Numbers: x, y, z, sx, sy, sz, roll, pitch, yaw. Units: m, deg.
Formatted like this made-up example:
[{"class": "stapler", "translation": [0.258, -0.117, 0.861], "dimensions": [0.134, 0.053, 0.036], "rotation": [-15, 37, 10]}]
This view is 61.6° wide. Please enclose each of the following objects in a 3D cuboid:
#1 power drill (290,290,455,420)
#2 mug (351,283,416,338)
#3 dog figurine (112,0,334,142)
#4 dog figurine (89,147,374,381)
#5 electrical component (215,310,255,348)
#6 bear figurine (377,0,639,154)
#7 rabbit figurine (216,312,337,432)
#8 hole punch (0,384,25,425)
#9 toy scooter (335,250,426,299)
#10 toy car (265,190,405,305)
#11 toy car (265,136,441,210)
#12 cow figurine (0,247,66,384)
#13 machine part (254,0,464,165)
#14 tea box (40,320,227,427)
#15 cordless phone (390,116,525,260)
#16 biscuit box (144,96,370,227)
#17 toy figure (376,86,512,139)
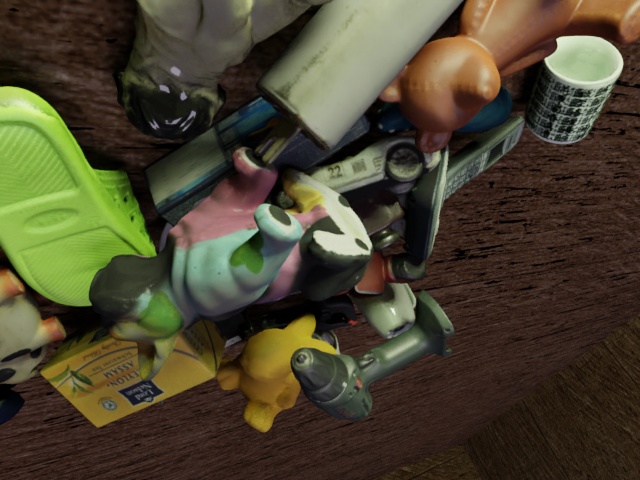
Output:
[{"class": "power drill", "translation": [0.074, 0.155, 0.706], "dimensions": [0.207, 0.086, 0.231], "rotation": [-34, 145, -12]}, {"class": "mug", "translation": [0.106, 0.097, 0.831], "dimensions": [0.109, 0.107, 0.081], "rotation": [7, 136, -41]}, {"class": "dog figurine", "translation": [-0.055, -0.154, 0.368], "dimensions": [0.172, 0.121, 0.190], "rotation": [-11, 160, -21]}, {"class": "dog figurine", "translation": [-0.083, 0.034, 0.472], "dimensions": [0.219, 0.108, 0.191], "rotation": [-42, 142, 23]}, {"class": "electrical component", "translation": [-0.155, 0.099, 0.679], "dimensions": [0.115, 0.058, 0.134], "rotation": [-26, 149, -7]}, {"class": "bear figurine", "translation": [0.150, -0.161, 0.445], "dimensions": [0.196, 0.132, 0.120], "rotation": [-47, 123, -4]}, {"class": "rabbit figurine", "translation": [-0.058, 0.173, 0.738], "dimensions": [0.162, 0.122, 0.173], "rotation": [-25, 154, -15]}, {"class": "hole punch", "translation": [-0.405, 0.194, 0.596], "dimensions": [0.142, 0.092, 0.115], "rotation": [-26, 153, -10]}, {"class": "toy scooter", "translation": [0.040, 0.042, 0.729], "dimensions": [0.184, 0.075, 0.135], "rotation": [5, 166, -23]}, {"class": "toy car", "translation": [-0.001, -0.002, 0.620], "dimensions": [0.202, 0.089, 0.053], "rotation": [-28, 180, -1]}, {"class": "toy car", "translation": [0.026, -0.061, 0.555], "dimensions": [0.202, 0.056, 0.073], "rotation": [-18, 172, 1]}, {"class": "cow figurine", "translation": [-0.319, 0.088, 0.509], "dimensions": [0.127, 0.085, 0.194], "rotation": [-24, 152, -19]}, {"class": "machine part", "translation": [0.034, -0.153, 0.401], "dimensions": [0.243, 0.079, 0.079], "rotation": [-49, 146, 3]}, {"class": "tea box", "translation": [-0.202, 0.127, 0.591], "dimensions": [0.170, 0.068, 0.098], "rotation": [-28, 113, 17]}, {"class": "cordless phone", "translation": [0.170, -0.073, 0.666], "dimensions": [0.184, 0.089, 0.146], "rotation": [-33, 150, -14]}, {"class": "biscuit box", "translation": [-0.056, -0.082, 0.489], "dimensions": [0.203, 0.059, 0.062], "rotation": [-30, 147, 5]}, {"class": "toy figure", "translation": [0.124, -0.135, 0.556], "dimensions": [0.154, 0.058, 0.064], "rotation": [-7, 137, -22]}]
